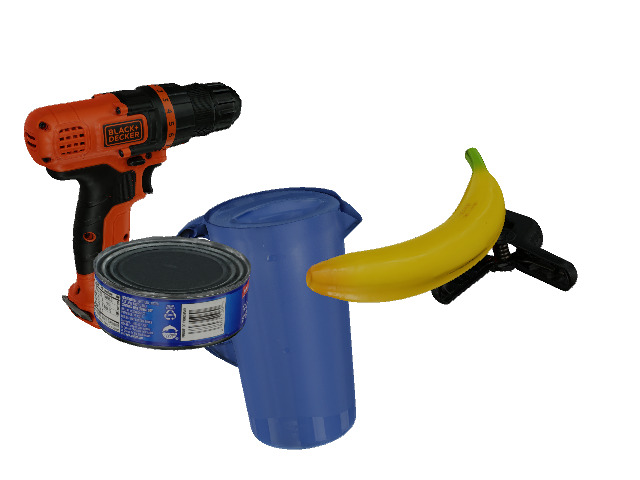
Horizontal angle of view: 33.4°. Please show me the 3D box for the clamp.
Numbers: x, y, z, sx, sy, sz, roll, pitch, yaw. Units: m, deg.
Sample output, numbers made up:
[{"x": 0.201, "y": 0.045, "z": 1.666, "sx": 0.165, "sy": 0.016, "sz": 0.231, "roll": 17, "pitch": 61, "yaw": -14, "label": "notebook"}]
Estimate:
[{"x": 0.170, "y": 0.010, "z": 0.952, "sx": 0.120, "sy": 0.039, "sz": 0.171, "roll": 2, "pitch": 25, "yaw": 16, "label": "clamp"}]

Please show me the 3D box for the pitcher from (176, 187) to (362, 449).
[{"x": -0.042, "y": 0.076, "z": 1.047, "sx": 0.144, "sy": 0.243, "sz": 0.149, "roll": -19, "pitch": 20, "yaw": -34, "label": "pitcher"}]

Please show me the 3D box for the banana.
[{"x": 0.075, "y": 0.001, "z": 0.750, "sx": 0.070, "sy": 0.037, "sz": 0.197, "roll": 35, "pitch": 48, "yaw": 23, "label": "banana"}]

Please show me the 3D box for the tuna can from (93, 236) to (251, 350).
[{"x": -0.082, "y": 0.028, "z": 0.588, "sx": 0.086, "sy": 0.034, "sz": 0.086, "roll": 4, "pitch": 20, "yaw": -2, "label": "tuna can"}]

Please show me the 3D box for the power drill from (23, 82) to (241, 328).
[{"x": -0.144, "y": -0.033, "z": 0.868, "sx": 0.184, "sy": 0.188, "sz": 0.057, "roll": -14, "pitch": 25, "yaw": -32, "label": "power drill"}]
